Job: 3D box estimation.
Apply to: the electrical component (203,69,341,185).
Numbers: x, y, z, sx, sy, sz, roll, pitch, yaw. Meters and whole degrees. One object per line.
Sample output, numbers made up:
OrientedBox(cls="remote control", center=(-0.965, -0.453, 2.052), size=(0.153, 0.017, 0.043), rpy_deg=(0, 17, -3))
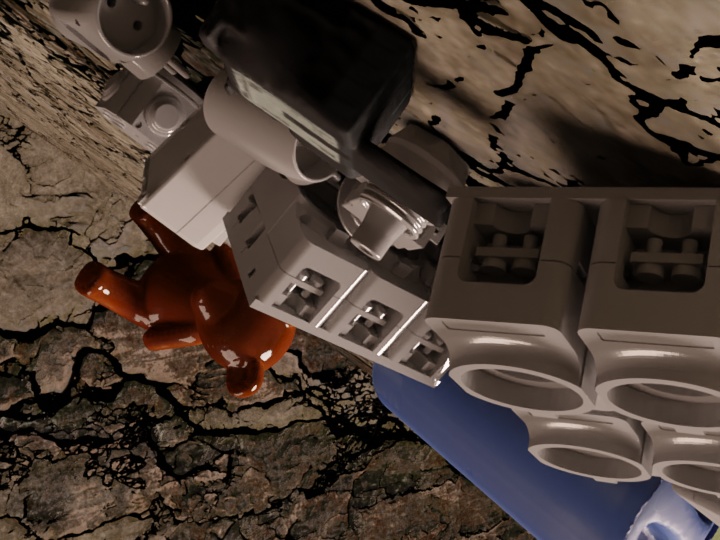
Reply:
OrientedBox(cls="electrical component", center=(-0.036, -0.073, 0.594), size=(0.077, 0.043, 0.079), rpy_deg=(29, 171, 38))

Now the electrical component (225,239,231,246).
OrientedBox(cls="electrical component", center=(-0.043, -0.014, 0.950), size=(0.105, 0.060, 0.186), rpy_deg=(39, 172, -31))

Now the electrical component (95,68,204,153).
OrientedBox(cls="electrical component", center=(-0.149, -0.118, 0.787), size=(0.080, 0.051, 0.080), rpy_deg=(34, 173, 5))

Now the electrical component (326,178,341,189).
OrientedBox(cls="electrical component", center=(-0.025, -0.043, 0.737), size=(0.077, 0.044, 0.079), rpy_deg=(31, 173, 26))

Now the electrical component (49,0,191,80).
OrientedBox(cls="electrical component", center=(-0.129, -0.135, 0.609), size=(0.079, 0.043, 0.077), rpy_deg=(40, 172, -37))

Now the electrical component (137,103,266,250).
OrientedBox(cls="electrical component", center=(-0.088, -0.068, 0.689), size=(0.061, 0.096, 0.061), rpy_deg=(39, -158, -29))

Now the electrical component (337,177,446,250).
OrientedBox(cls="electrical component", center=(0.016, -0.037, 0.585), size=(0.066, 0.048, 0.055), rpy_deg=(37, 165, -15))

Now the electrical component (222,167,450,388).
OrientedBox(cls="electrical component", center=(0.000, 0.000, 0.667), size=(0.150, 0.061, 0.089), rpy_deg=(27, -155, -34))

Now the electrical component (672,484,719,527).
OrientedBox(cls="electrical component", center=(0.231, 0.125, 0.598), size=(0.096, 0.061, 0.061), rpy_deg=(38, 174, -21))

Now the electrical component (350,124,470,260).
OrientedBox(cls="electrical component", center=(0.020, -0.034, 0.512), size=(0.043, 0.062, 0.043), rpy_deg=(35, 173, 5))

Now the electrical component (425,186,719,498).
OrientedBox(cls="electrical component", center=(0.110, 0.038, 0.427), size=(0.105, 0.060, 0.186), rpy_deg=(3, 157, 29))
